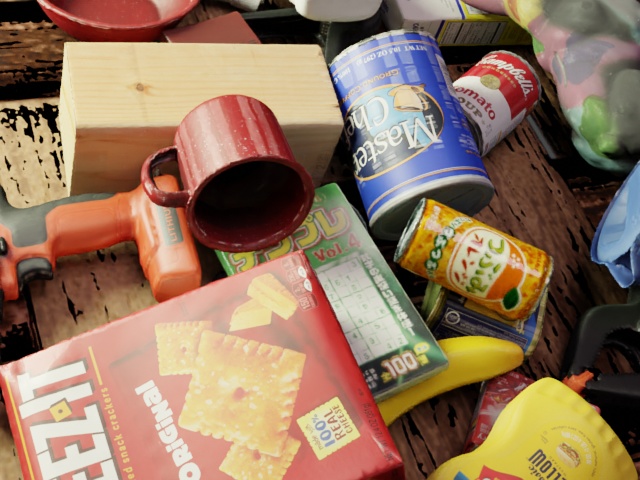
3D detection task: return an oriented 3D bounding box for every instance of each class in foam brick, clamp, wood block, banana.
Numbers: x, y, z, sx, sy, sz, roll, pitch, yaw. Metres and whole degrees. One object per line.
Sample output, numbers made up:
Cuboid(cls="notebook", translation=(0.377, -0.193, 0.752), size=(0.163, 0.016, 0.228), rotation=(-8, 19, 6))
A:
Cuboid(cls="foam brick", translation=(-0.094, -0.154, 0.922), size=(0.078, 0.051, 0.053), rotation=(-21, 64, -29))
Cuboid(cls="clamp", translation=(0.274, 0.088, 0.856), size=(0.209, 0.036, 0.165), rotation=(-29, 65, -37))
Cuboid(cls="wood block", translation=(-0.098, -0.096, 0.853), size=(0.205, 0.090, 0.091), rotation=(-2, 56, -19))
Cuboid(cls="banana", translation=(0.059, 0.119, 0.756), size=(0.197, 0.037, 0.069), rotation=(-39, 92, -22))
Cuboid(cls="clamp", translation=(0.010, -0.193, 0.991), size=(0.171, 0.039, 0.120), rotation=(-33, 69, -34))

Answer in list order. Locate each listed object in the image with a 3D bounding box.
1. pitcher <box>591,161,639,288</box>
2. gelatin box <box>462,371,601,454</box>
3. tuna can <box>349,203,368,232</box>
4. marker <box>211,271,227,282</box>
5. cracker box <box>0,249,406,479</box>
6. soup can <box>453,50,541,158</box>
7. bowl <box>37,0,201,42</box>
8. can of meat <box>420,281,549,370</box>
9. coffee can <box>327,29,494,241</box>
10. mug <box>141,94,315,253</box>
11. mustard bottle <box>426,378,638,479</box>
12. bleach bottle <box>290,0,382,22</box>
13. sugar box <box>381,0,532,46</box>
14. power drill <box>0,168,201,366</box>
Cuboid(cls="pitcher", translation=(0.352, 0.013, 0.841), size=(0.243, 0.149, 0.145), rotation=(32, 14, -1))
Cuboid(cls="gelatin box", translation=(0.156, 0.141, 0.783), size=(0.089, 0.030, 0.073), rotation=(23, 51, 2))
Cuboid(cls="tuna can", translation=(-0.006, 0.001, 0.840), size=(0.086, 0.034, 0.086), rotation=(8, 52, -11))
Cuboid(cls="marker", translation=(-0.060, 0.074, 0.777), size=(0.020, 0.020, 0.121), rotation=(-4, 55, -20))
Cuboid(cls="cracker box", translation=(-0.075, 0.118, 0.664), size=(0.213, 0.072, 0.164), rotation=(-21, 59, -6))
Cuboid(cls="soup can", translation=(0.143, -0.117, 0.955), size=(0.068, 0.069, 0.102), rotation=(39, 54, 14))
Cuboid(cls="bowl", translation=(-0.182, -0.218, 0.939), size=(0.162, 0.055, 0.162), rotation=(7, 49, -8))
Cuboid(cls="can of meat", translation=(0.129, 0.043, 0.834), size=(0.084, 0.057, 0.102), rotation=(22, 50, -2))
Cuboid(cls="coffee can", translation=(0.070, -0.084, 0.866), size=(0.102, 0.103, 0.140), rotation=(-9, 69, -23))
Cuboid(cls="mug", translation=(-0.071, -0.049, 0.771), size=(0.117, 0.093, 0.081), rotation=(-9, 47, -14))
Cuboid(cls="mustard bottle", translation=(0.116, 0.177, 0.690), size=(0.191, 0.058, 0.096), rotation=(-34, 80, -31))
Cuboid(cls="bleach bottle", translation=(-0.049, -0.286, 1.002), size=(0.102, 0.068, 0.251), rotation=(-7, 37, -43))
Cuboid(cls="sugar box", translation=(0.145, -0.238, 1.064), size=(0.176, 0.048, 0.093), rotation=(-5, 56, -16))
Cuboid(cls="power drill", translation=(-0.183, 0.020, 0.757), size=(0.187, 0.057, 0.184), rotation=(-4, 54, -20))
